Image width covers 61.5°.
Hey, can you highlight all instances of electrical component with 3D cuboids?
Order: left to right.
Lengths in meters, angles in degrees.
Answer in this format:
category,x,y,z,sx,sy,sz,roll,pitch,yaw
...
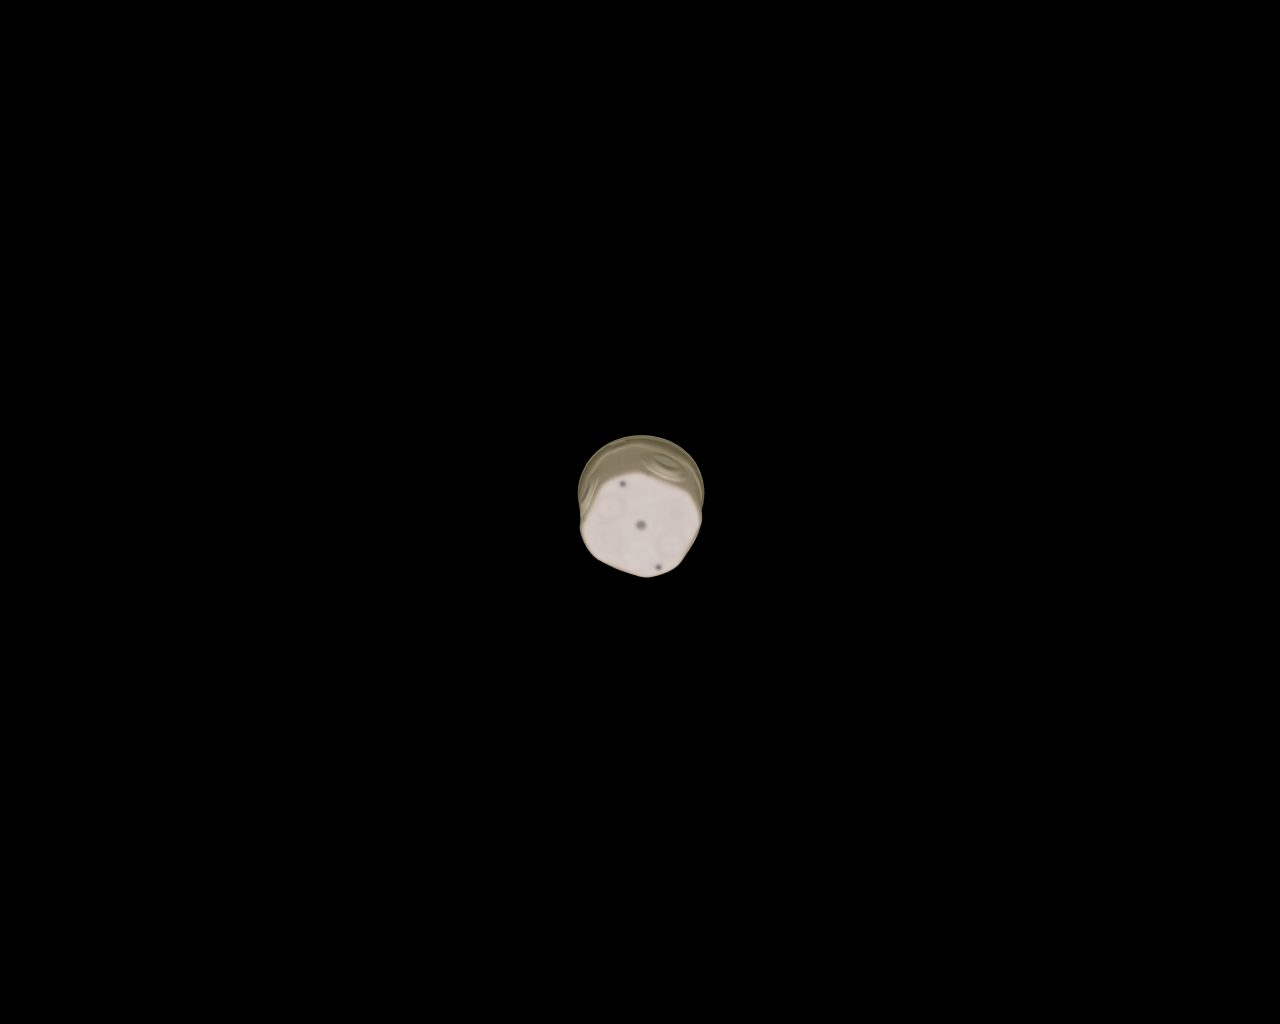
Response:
category,x,y,z,sx,sy,sz,roll,pitch,yaw
electrical component,0.001,-0.003,0.650,0.080,0.080,0.051,0,27,0
